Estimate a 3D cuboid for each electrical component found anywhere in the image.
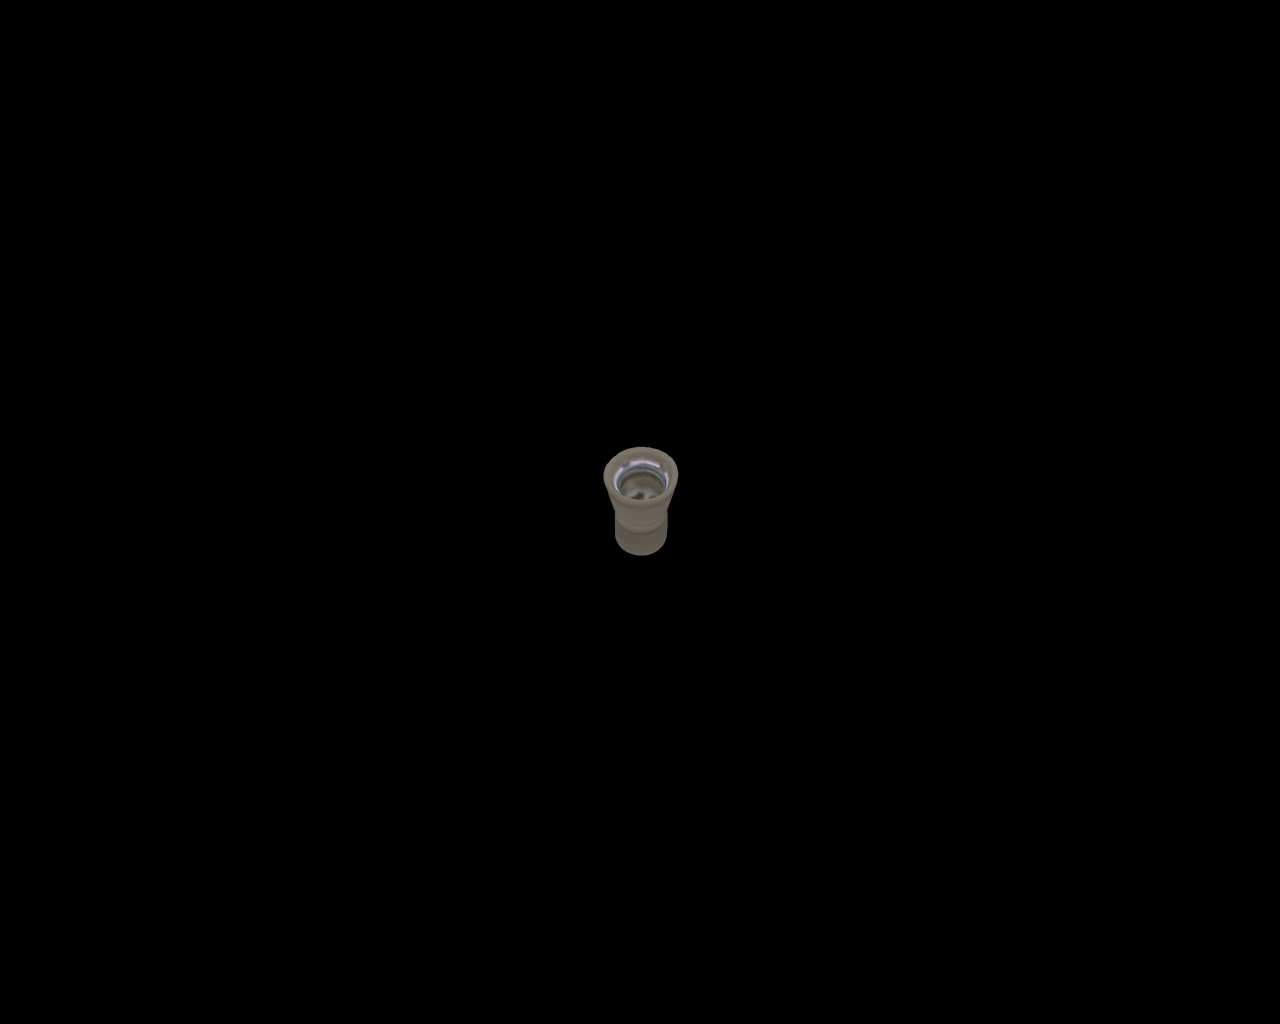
[{"bbox_3d":[0.001,-0.003,0.650,0.044,0.044,0.065,0,-39,0],"label":"electrical component"}]
